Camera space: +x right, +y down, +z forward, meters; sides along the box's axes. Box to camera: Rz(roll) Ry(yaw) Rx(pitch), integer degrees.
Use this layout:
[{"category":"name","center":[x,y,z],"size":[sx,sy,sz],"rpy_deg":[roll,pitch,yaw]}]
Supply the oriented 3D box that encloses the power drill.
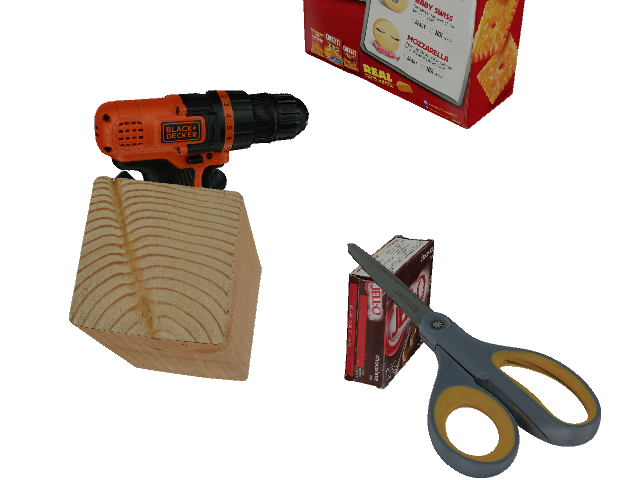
[{"category":"power drill","center":[-0.100,-0.037,0.923],"size":[0.184,0.188,0.057],"rpy_deg":[-5,20,-19]}]

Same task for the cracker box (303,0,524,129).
[{"category":"cracker box","center":[0.067,-0.209,0.768],"size":[0.164,0.214,0.072],"rpy_deg":[31,52,30]}]

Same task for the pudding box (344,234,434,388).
[{"category":"pudding box","center":[0.056,0.054,0.851],"size":[0.039,0.090,0.113],"rpy_deg":[10,20,19]}]

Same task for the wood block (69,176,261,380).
[{"category":"wood block","center":[-0.093,0.034,0.703],"size":[0.090,0.091,0.206],"rpy_deg":[7,-13,2]}]

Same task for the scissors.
[{"category":"scissors","center":[0.058,0.064,0.591],"size":[0.202,0.016,0.096],"rpy_deg":[29,50,36]}]

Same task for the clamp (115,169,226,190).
[{"category":"clamp","center":[-0.148,-0.028,1.112],"size":[0.120,0.039,0.171],"rpy_deg":[-11,38,-8]}]
